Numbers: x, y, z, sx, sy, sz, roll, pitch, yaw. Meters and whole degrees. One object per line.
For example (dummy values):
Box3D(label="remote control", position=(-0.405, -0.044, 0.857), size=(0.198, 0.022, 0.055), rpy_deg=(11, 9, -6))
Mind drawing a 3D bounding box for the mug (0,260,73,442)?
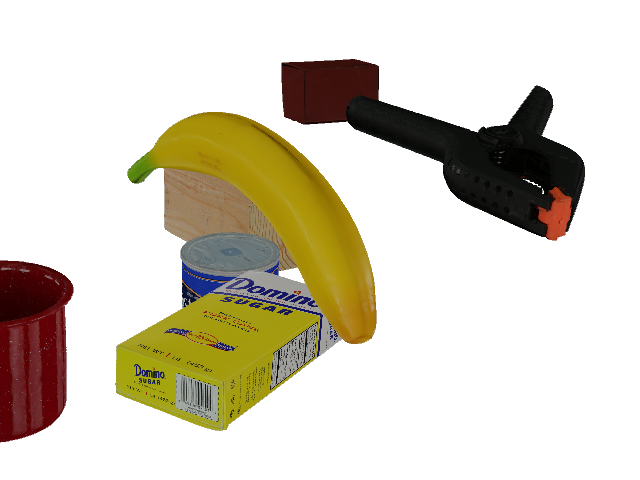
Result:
Box3D(label="mug", position=(-0.199, 0.071, 0.628), size=(0.093, 0.081, 0.117), rpy_deg=(12, 23, 21))

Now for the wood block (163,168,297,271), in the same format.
Box3D(label="wood block", position=(-0.102, -0.033, 1.291), size=(0.090, 0.090, 0.206), rpy_deg=(-10, 21, -34))

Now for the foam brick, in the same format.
Box3D(label="foam brick", position=(0.009, -0.137, 0.983), size=(0.078, 0.051, 0.053), rpy_deg=(-6, 18, -23))

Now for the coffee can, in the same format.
Box3D(label="coffee can", position=(-0.095, 0.075, 1.122), size=(0.103, 0.140, 0.103), rpy_deg=(2, 22, -1))

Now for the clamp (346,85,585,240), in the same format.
Box3D(label="clamp", position=(0.111, -0.061, 0.740), size=(0.164, 0.036, 0.210), rpy_deg=(-3, 29, -7))

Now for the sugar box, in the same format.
Box3D(label="sugar box", position=(-0.062, 0.075, 0.797), size=(0.093, 0.048, 0.175), rpy_deg=(16, 26, 25))

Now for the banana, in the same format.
Box3D(label="banana", position=(-0.030, -0.022, 0.578), size=(0.037, 0.070, 0.198), rpy_deg=(-3, 30, -47))
